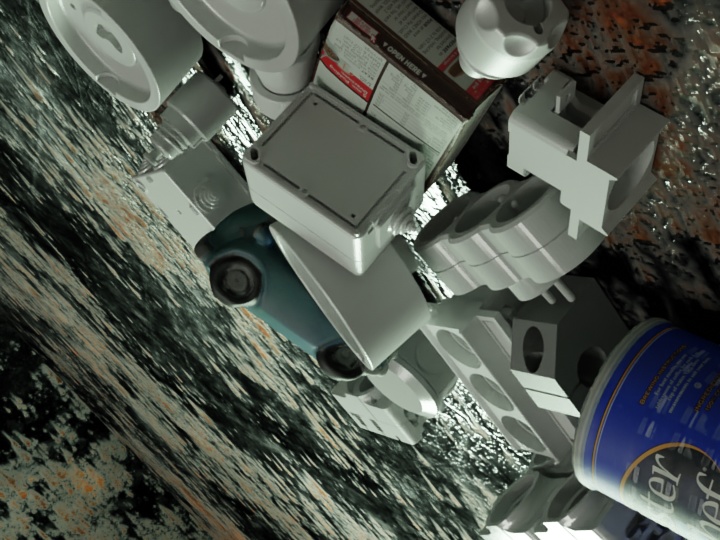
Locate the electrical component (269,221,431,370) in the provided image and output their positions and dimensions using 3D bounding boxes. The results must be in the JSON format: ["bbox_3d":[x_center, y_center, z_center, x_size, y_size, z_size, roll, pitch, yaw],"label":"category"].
[{"bbox_3d":[0.000,0.000,0.657,0.108,0.060,0.108,53,173,9],"label":"electrical component"}]

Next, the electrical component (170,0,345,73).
[{"bbox_3d":[-0.054,-0.162,0.550,0.108,0.060,0.108,35,158,17],"label":"electrical component"}]

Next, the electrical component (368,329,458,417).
[{"bbox_3d":[0.041,0.075,0.856,0.080,0.051,0.080,35,158,17],"label":"electrical component"}]

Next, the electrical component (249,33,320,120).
[{"bbox_3d":[-0.044,-0.120,0.638,0.045,0.045,0.055,35,158,18],"label":"electrical component"}]

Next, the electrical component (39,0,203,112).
[{"bbox_3d":[-0.153,-0.166,0.716,0.108,0.060,0.108,35,158,17],"label":"electrical component"}]

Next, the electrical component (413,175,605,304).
[{"bbox_3d":[0.092,-0.008,0.606,0.073,0.052,0.138,47,158,-13],"label":"electrical component"}]

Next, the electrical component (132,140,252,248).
[{"bbox_3d":[-0.136,-0.064,0.901,0.099,0.048,0.100,50,158,-19],"label":"electrical component"}]

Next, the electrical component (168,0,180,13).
[{"bbox_3d":[-0.093,-0.166,0.636,0.043,0.043,0.062,26,156,36],"label":"electrical component"}]

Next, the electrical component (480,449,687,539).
[{"bbox_3d":[0.159,0.151,0.723,0.060,0.105,0.186,43,159,-1],"label":"electrical component"}]

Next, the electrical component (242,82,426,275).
[{"bbox_3d":[-0.008,-0.044,0.591,0.096,0.061,0.061,35,161,16],"label":"electrical component"}]

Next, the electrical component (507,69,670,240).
[{"bbox_3d":[0.104,-0.058,0.505,0.064,0.042,0.081,36,158,25],"label":"electrical component"}]

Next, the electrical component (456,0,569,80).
[{"bbox_3d":[0.063,-0.106,0.481,0.043,0.043,0.062,43,160,-2],"label":"electrical component"}]

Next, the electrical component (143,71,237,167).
[{"bbox_3d":[-0.123,-0.106,0.765,0.040,0.078,0.040,42,174,6],"label":"electrical component"}]

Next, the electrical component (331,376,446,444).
[{"bbox_3d":[0.022,0.112,0.961,0.089,0.050,0.055,7,140,56],"label":"electrical component"}]

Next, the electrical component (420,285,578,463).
[{"bbox_3d":[0.103,0.059,0.703,0.121,0.063,0.079,52,157,-24],"label":"electrical component"}]
